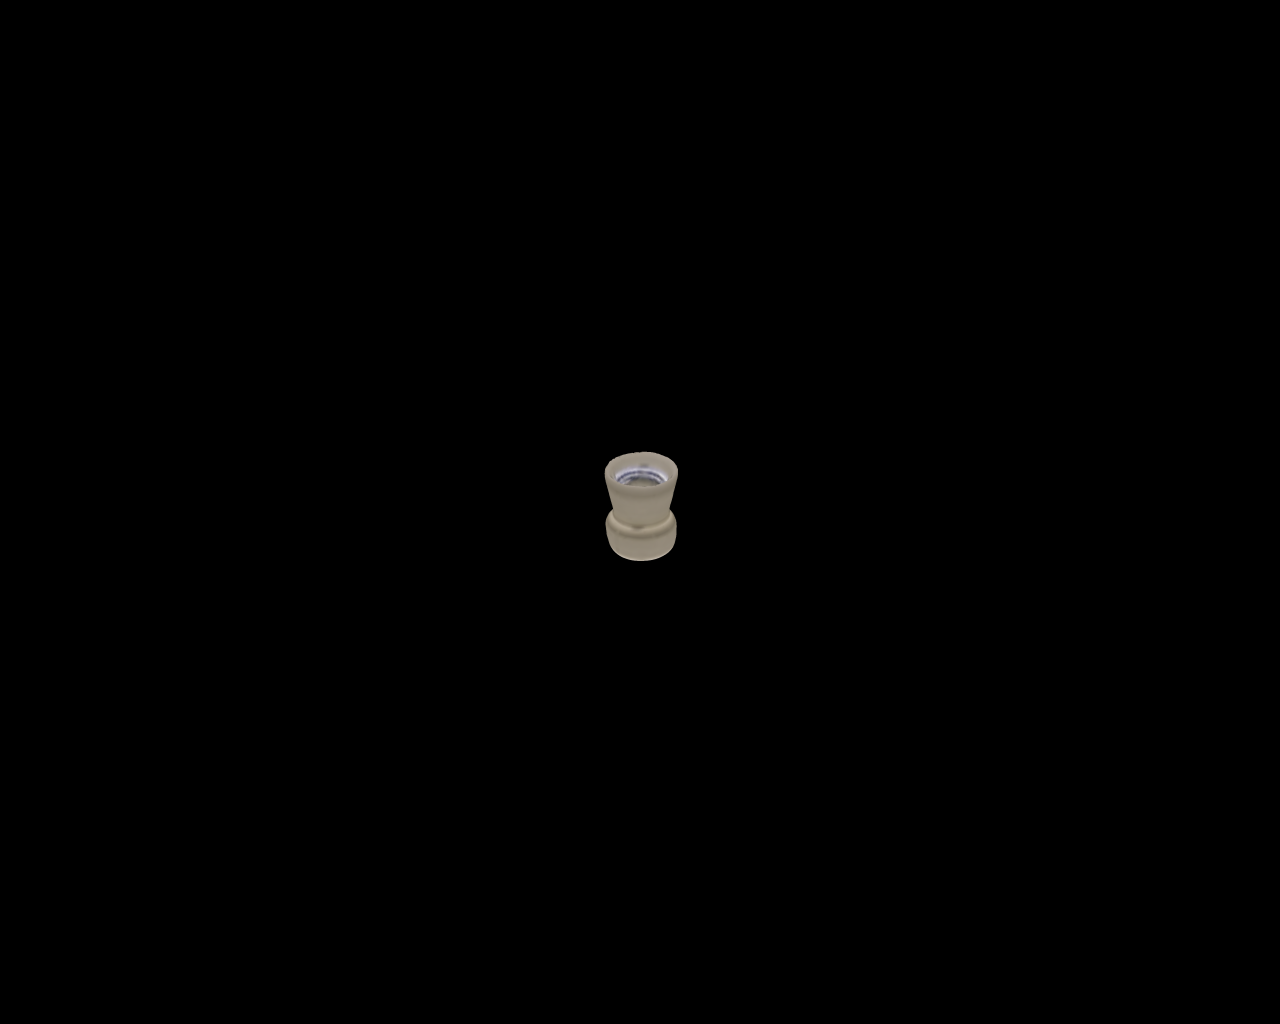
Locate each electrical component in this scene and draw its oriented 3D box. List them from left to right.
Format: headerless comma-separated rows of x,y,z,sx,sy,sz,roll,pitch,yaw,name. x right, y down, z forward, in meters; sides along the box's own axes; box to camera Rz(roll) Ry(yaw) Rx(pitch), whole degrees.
0.001,-0.003,0.650,0.045,0.055,0.045,0,32,0,electrical component
